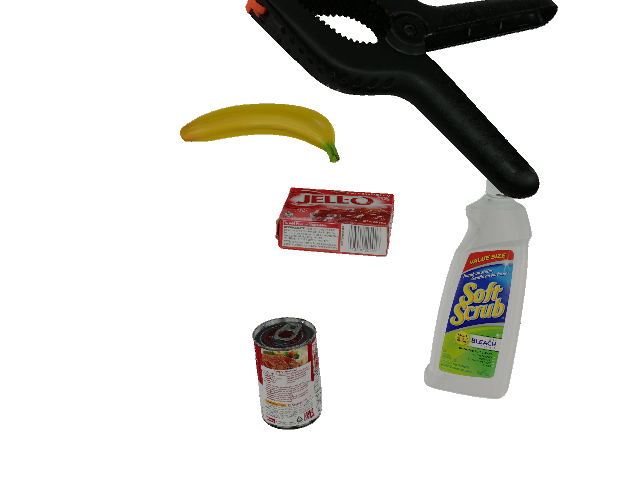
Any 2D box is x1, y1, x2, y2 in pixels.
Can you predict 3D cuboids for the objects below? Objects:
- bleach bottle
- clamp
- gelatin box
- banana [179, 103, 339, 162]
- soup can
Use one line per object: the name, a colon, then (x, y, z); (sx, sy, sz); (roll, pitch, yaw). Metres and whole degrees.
bleach bottle: (0.183, 0.051, 1.224); (0.103, 0.251, 0.068); (9, 15, 16)
clamp: (0.055, -0.114, 0.673); (0.209, 0.164, 0.036); (12, -33, -11)
gelatin box: (0.013, -0.017, 0.862); (0.089, 0.030, 0.073); (5, 23, 6)
banana: (-0.065, -0.134, 1.250); (0.198, 0.037, 0.069); (8, 40, 17)
soup can: (-0.034, 0.143, 1.149); (0.068, 0.102, 0.068); (-4, 24, 1)
